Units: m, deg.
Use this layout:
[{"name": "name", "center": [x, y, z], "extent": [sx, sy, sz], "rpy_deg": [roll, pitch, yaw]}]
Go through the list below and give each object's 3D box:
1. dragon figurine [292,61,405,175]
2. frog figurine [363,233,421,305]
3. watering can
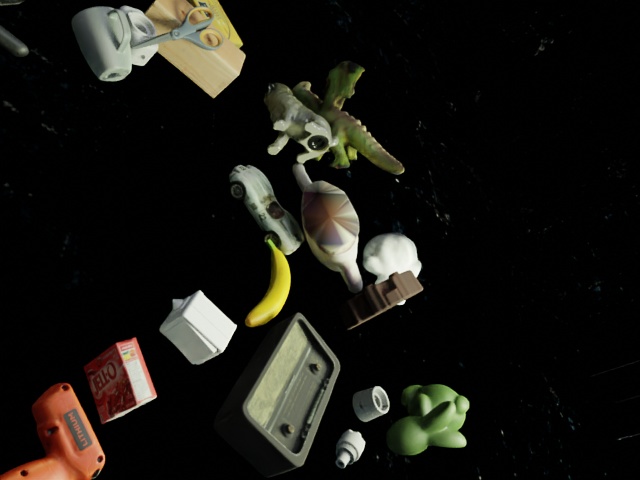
[{"name": "dragon figurine", "center": [0.054, -0.302, 1.227], "extent": [0.123, 0.413, 0.239], "rpy_deg": [-13, 113, -42]}, {"name": "frog figurine", "center": [0.167, 0.067, 1.220], "extent": [0.137, 0.120, 0.163], "rpy_deg": [15, 51, -4]}, {"name": "watering can", "center": [0.003, -0.054, 1.074], "extent": [0.221, 0.104, 0.353], "rpy_deg": [80, -14, -70]}]
